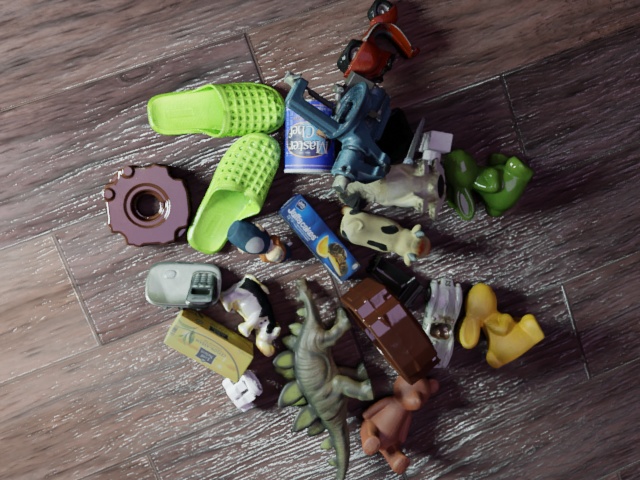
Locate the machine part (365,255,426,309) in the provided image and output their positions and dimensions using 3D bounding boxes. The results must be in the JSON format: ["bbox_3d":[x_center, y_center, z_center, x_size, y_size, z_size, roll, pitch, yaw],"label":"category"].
[{"bbox_3d":[0.161,0.090,1.169,0.139,0.039,0.084,43,94,-11],"label":"machine part"}]

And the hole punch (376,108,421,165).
[{"bbox_3d":[0.124,-0.217,1.119,0.142,0.092,0.115,-40,132,-6],"label":"hole punch"}]

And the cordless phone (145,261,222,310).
[{"bbox_3d":[-0.265,0.102,1.031,0.147,0.184,0.088,3,99,-9],"label":"cordless phone"}]

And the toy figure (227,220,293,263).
[{"bbox_3d":[-0.116,0.011,1.089,0.154,0.058,0.064,29,135,-33],"label":"toy figure"}]

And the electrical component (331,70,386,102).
[{"bbox_3d":[0.074,-0.288,1.070,0.102,0.045,0.078,27,113,-26],"label":"electrical component"}]

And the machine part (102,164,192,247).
[{"bbox_3d":[-0.340,-0.068,1.068,0.179,0.056,0.179,-1,96,-9],"label":"machine part"}]

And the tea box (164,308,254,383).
[{"bbox_3d":[-0.223,0.208,1.091,0.169,0.098,0.068,33,90,-12],"label":"tea box"}]

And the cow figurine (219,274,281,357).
[{"bbox_3d":[-0.128,0.157,1.118,0.098,0.068,0.167,-37,100,-10],"label":"cow figurine"}]

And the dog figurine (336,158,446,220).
[{"bbox_3d":[0.147,-0.107,1.101,0.191,0.172,0.121,3,84,32],"label":"dog figurine"}]

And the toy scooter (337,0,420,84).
[{"bbox_3d":[0.128,-0.388,1.101,0.135,0.075,0.184,33,85,-11],"label":"toy scooter"}]

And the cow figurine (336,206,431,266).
[{"bbox_3d":[0.138,-0.010,1.111,0.195,0.127,0.085,18,96,-8],"label":"cow figurine"}]

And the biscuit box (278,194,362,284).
[{"bbox_3d":[-0.002,-0.003,1.122,0.059,0.063,0.202,-42,100,-4],"label":"biscuit box"}]

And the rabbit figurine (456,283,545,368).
[{"bbox_3d":[0.376,0.182,1.188,0.162,0.122,0.173,-33,85,5],"label":"rabbit figurine"}]

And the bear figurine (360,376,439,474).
[{"bbox_3d":[0.178,0.372,1.155,0.120,0.132,0.196,40,95,-14],"label":"bear figurine"}]

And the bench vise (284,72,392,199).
[{"bbox_3d":[0.027,-0.209,0.976,0.240,0.129,0.223,31,81,-22],"label":"bench vise"}]

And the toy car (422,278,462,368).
[{"bbox_3d":[0.263,0.182,1.183,0.073,0.056,0.201,9,94,-9],"label":"toy car"}]

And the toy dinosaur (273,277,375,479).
[{"bbox_3d":[0.010,0.308,1.137,0.199,0.105,0.471,-18,89,1],"label":"toy dinosaur"}]

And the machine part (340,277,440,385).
[{"bbox_3d":[0.141,0.178,1.090,0.087,0.201,0.201,-36,99,-6],"label":"machine part"}]

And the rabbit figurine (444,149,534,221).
[{"bbox_3d":[0.330,-0.127,1.140,0.170,0.121,0.159,20,110,-15],"label":"rabbit figurine"}]
